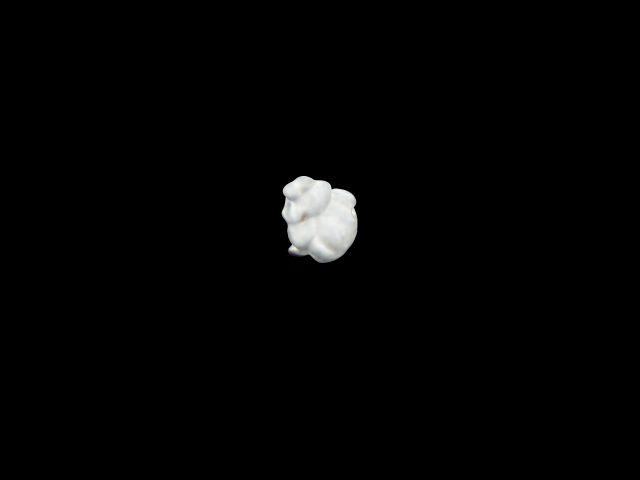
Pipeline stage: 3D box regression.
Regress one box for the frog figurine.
[{"bbox_3d":[0.003,-0.043,0.850,0.139,0.124,0.155,-32,-30,-21],"label":"frog figurine"}]
